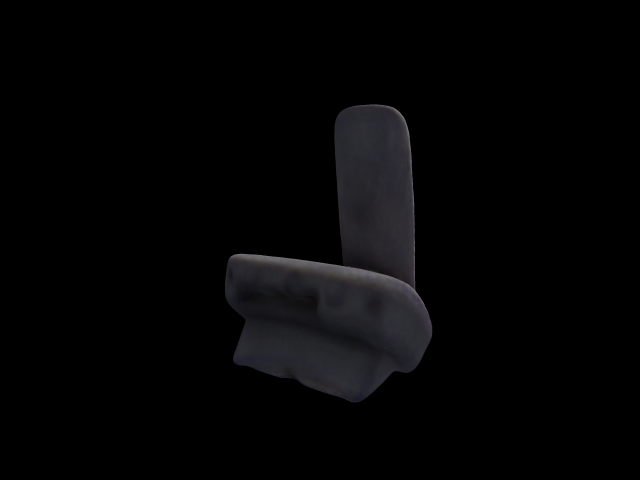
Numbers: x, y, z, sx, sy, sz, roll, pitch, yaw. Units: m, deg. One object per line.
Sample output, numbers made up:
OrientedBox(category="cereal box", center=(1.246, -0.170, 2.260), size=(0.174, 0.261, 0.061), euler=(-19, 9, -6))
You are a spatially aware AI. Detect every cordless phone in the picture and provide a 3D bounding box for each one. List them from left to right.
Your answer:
OrientedBox(category="cordless phone", center=(0.004, 0.001, 0.400), size=(0.147, 0.185, 0.094), euler=(6, 13, 27))
